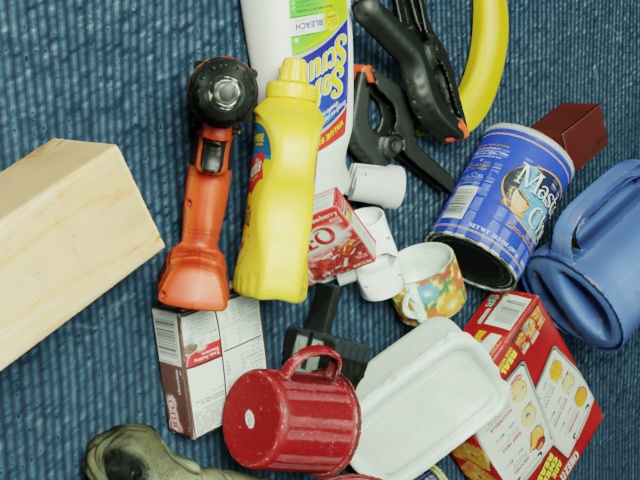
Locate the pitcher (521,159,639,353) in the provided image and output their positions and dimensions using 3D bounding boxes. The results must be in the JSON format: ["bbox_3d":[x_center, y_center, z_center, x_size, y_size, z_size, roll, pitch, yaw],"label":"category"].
[{"bbox_3d":[0.336,-0.011,1.131,0.242,0.149,0.145,-42,85,-19],"label":"pitcher"}]

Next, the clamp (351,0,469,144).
[{"bbox_3d":[0.092,-0.184,0.997,0.210,0.036,0.164,56,34,-38],"label":"clamp"}]

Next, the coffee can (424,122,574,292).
[{"bbox_3d":[0.182,-0.033,1.082,0.102,0.103,0.140,46,66,-36],"label":"coffee can"}]

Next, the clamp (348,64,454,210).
[{"bbox_3d":[0.070,-0.090,1.015,0.120,0.039,0.171,-27,117,-35],"label":"clamp"}]

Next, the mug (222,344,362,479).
[{"bbox_3d":[-0.021,0.139,0.876,0.081,0.093,0.117,12,110,-42],"label":"mug"}]

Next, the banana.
[{"bbox_3d":[0.158,-0.180,1.085,0.069,0.037,0.198,31,75,-41],"label":"banana"}]

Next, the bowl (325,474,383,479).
[{"bbox_3d":[0.028,0.300,0.981,0.162,0.055,0.162,-5,106,-18],"label":"bowl"}]

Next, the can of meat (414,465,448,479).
[{"bbox_3d":[0.087,0.286,1.072,0.083,0.058,0.102,-23,111,-35],"label":"can of meat"}]

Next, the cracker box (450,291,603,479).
[{"bbox_3d":[0.209,0.183,1.159,0.164,0.072,0.213,-51,127,-24],"label":"cracker box"}]

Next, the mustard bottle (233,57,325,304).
[{"bbox_3d":[-0.030,-0.049,0.849,0.058,0.096,0.191,7,91,-10],"label":"mustard bottle"}]

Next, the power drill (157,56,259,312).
[{"bbox_3d":[-0.082,-0.045,0.806,0.057,0.184,0.188,10,98,-6],"label":"power drill"}]

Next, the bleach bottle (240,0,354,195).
[{"bbox_3d":[-0.009,-0.131,0.924,0.102,0.068,0.251,-22,112,-37],"label":"bleach bottle"}]

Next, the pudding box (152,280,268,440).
[{"bbox_3d":[-0.089,0.099,0.898,0.089,0.039,0.113,-19,111,-42],"label":"pudding box"}]

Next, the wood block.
[{"bbox_3d":[-0.222,0.021,0.730,0.205,0.091,0.090,-40,121,-32],"label":"wood block"}]

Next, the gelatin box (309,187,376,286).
[{"bbox_3d":[-0.006,0.001,0.928,0.073,0.089,0.030,53,27,-35],"label":"gelatin box"}]

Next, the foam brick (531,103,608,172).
[{"bbox_3d":[0.276,-0.113,1.191,0.078,0.051,0.053,-36,119,-33],"label":"foam brick"}]
